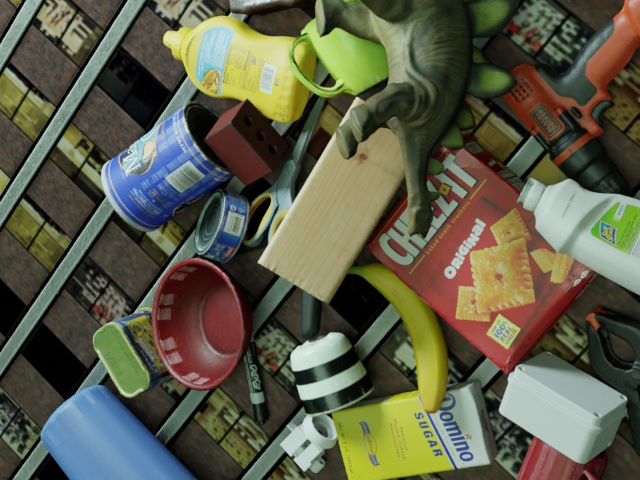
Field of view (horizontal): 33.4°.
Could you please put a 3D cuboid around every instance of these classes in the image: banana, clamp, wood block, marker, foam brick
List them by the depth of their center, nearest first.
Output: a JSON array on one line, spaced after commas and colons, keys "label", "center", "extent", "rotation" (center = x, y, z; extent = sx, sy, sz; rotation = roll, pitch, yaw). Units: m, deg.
[{"label": "clamp", "center": [0.338, 0.151, 1.136], "extent": [0.171, 0.039, 0.120], "rotation": [47, 117, 17]}, {"label": "wood block", "center": [0.024, -0.043, 1.176], "extent": [0.091, 0.090, 0.206], "rotation": [31, 93, -1]}, {"label": "banana", "center": [0.102, 0.099, 1.216], "extent": [0.069, 0.037, 0.198], "rotation": [-31, 74, 1]}, {"label": "foam brick", "center": [-0.085, -0.112, 1.240], "extent": [0.051, 0.053, 0.078], "rotation": [-26, 115, 39]}, {"label": "clamp", "center": [-0.008, 0.002, 1.260], "extent": [0.210, 0.036, 0.165], "rotation": [-48, 70, 20]}, {"label": "marker", "center": [-0.082, 0.171, 1.330], "extent": [0.020, 0.020, 0.121], "rotation": [-9, 94, 24]}]

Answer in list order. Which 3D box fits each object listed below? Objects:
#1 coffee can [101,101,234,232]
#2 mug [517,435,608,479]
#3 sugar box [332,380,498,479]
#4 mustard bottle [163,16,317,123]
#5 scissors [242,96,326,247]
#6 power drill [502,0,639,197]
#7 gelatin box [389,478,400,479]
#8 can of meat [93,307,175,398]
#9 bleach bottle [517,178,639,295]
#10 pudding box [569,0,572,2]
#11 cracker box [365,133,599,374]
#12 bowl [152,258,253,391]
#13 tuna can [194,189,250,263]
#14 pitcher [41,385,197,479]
[{"label": "coffee can", "center": [-0.179, -0.088, 1.288], "extent": [0.140, 0.102, 0.103], "rotation": [-32, 84, 24]}, {"label": "mug", "center": [0.264, 0.259, 1.146], "extent": [0.093, 0.117, 0.081], "rotation": [15, 100, -19]}, {"label": "sugar box", "center": [0.109, 0.225, 1.241], "extent": [0.176, 0.048, 0.093], "rotation": [-15, 91, 26]}, {"label": "mustard bottle", "center": [-0.102, -0.211, 1.261], "extent": [0.192, 0.058, 0.096], "rotation": [22, 113, 19]}, {"label": "scissors", "center": [-0.026, -0.066, 1.243], "extent": [0.202, 0.016, 0.096], "rotation": [-55, 53, 15]}, {"label": "power drill", "center": [0.304, -0.148, 1.096], "extent": [0.188, 0.057, 0.184], "rotation": [-42, 83, 22]}, {"label": "gelatin box", "center": [0.086, 0.321, 1.241], "extent": [0.030, 0.089, 0.073], "rotation": [-41, 81, 22]}, {"label": "can of meat", "center": [-0.230, 0.143, 1.355], "extent": [0.058, 0.083, 0.102], "rotation": [-35, 83, 24]}, {"label": "bleach bottle", "center": [0.320, 0.000, 1.069], "extent": [0.251, 0.102, 0.068], "rotation": [28, 151, 9]}, {"label": "pudding box", "center": [0.268, -0.317, 1.098], "extent": [0.090, 0.039, 0.113], "rotation": [-28, 84, 25]}, {"label": "cracker box", "center": [0.181, 0.013, 1.165], "extent": [0.214, 0.072, 0.164], "rotation": [42, 111, 13]}, {"label": "bowl", "center": [-0.134, 0.101, 1.310], "extent": [0.162, 0.055, 0.162], "rotation": [2, 93, 39]}, {"label": "tuna can", "center": [-0.119, -0.017, 1.283], "extent": [0.033, 0.086, 0.086], "rotation": [19, 110, -25]}, {"label": "pitcher", "center": [-0.250, 0.313, 1.366], "extent": [0.243, 0.149, 0.145], "rotation": [45, 151, 15]}]
